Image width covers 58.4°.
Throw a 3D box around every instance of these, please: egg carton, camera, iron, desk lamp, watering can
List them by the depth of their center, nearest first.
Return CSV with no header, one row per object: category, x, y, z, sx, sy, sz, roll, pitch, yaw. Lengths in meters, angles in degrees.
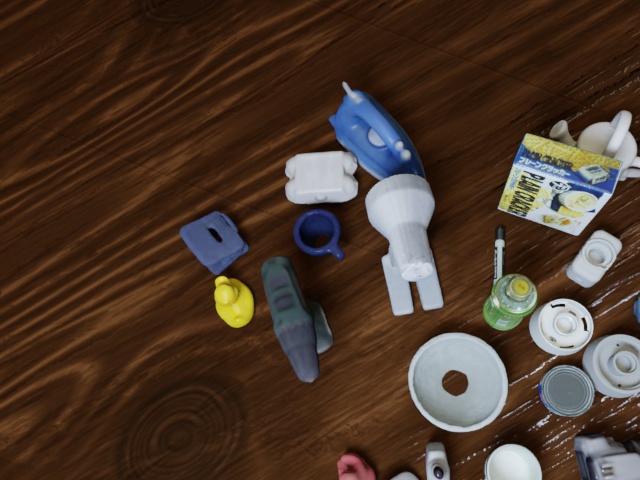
camera,0.495,0.376,0.911,0.136,0.101,0.143,-12,71,6
desk lamp,0.159,0.012,1.022,0.118,0.214,0.203,-13,71,6
watering can,0.502,-0.161,1.028,0.172,0.194,0.101,3,73,11
iron,0.125,-0.202,1.133,0.118,0.141,0.258,-40,71,-4
egg carton,0.003,-0.125,1.168,0.150,0.069,0.107,-4,72,9

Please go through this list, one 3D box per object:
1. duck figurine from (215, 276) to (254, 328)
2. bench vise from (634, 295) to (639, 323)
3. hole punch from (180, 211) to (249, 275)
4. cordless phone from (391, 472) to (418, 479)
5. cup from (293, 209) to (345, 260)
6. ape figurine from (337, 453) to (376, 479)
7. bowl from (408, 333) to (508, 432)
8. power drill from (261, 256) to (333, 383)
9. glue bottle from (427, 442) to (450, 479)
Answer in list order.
duck figurine,-0.174,0.117,1.114,0.077,0.086,0.104,-24,70,2
bench vise,0.639,0.097,0.910,0.207,0.220,0.121,-10,71,7
hole punch,-0.213,-0.002,1.155,0.101,0.091,0.108,-40,71,-4
cordless phone,0.147,0.452,0.902,0.094,0.185,0.147,-38,70,-3
cup,0.010,0.004,1.113,0.092,0.095,0.117,-44,71,-5
ape figurine,0.056,0.410,0.980,0.076,0.092,0.078,16,76,14
bowl,0.241,0.251,1.007,0.167,0.075,0.167,-3,72,9
power drill,-0.035,0.147,1.016,0.075,0.209,0.229,-23,70,2
glue bottle,0.190,0.370,0.926,0.037,0.173,0.078,-6,72,8
